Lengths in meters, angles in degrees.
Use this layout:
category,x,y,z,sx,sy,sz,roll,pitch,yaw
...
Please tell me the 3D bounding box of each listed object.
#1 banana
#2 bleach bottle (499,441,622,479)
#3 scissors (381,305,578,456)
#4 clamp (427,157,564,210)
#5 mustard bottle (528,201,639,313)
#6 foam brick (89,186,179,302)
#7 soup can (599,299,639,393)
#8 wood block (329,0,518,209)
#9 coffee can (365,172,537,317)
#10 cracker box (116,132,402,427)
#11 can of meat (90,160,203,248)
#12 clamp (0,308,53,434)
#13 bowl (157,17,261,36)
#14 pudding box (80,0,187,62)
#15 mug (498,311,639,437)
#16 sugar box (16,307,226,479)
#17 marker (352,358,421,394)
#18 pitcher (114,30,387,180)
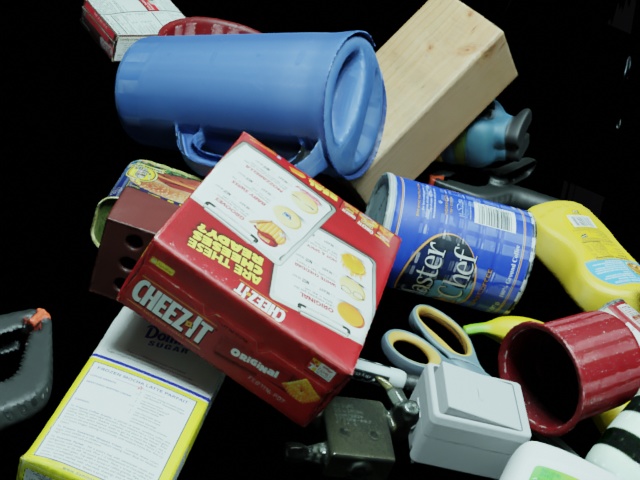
category,x,y,z,sx,sy,sz,roll,pitch,yaw
banana,0.218,0.123,0.934,0.069,0.037,0.198,-39,58,-19
bleach bottle,0.138,0.243,0.698,0.102,0.068,0.250,26,36,9
scissors,0.126,0.127,0.895,0.096,0.016,0.202,-9,44,-34
clamp,0.191,-0.061,1.173,0.171,0.039,0.120,8,26,-16
mustard bottle,0.282,0.039,1.060,0.096,0.058,0.192,4,37,-33
foam brick,-0.148,0.007,0.865,0.053,0.078,0.051,20,32,-1
soup can,0.285,0.110,0.954,0.068,0.069,0.102,-13,46,-39
wood block,0.088,-0.136,1.067,0.090,0.206,0.090,44,-2,30
coffee can,0.113,0.005,0.980,0.140,0.103,0.103,14,34,-8
cracker box,-0.037,0.021,0.813,0.164,0.072,0.213,34,29,-4
can of meat,-0.137,-0.021,0.930,0.102,0.057,0.084,19,31,-2
clamp,-0.235,0.114,0.706,0.165,0.036,0.209,30,35,14
bowl,-0.105,-0.182,1.172,0.162,0.055,0.162,14,34,-10
pudding box,-0.204,-0.241,1.219,0.113,0.039,0.090,-10,45,-35
mug,0.198,0.105,0.870,0.081,0.117,0.093,-11,88,-33
sugar box,-0.130,0.124,0.741,0.093,0.048,0.176,22,30,2
marker,0.038,0.107,0.873,0.121,0.020,0.020,16,34,-6
pitcher,-0.072,-0.126,0.995,0.243,0.145,0.149,7,5,26
